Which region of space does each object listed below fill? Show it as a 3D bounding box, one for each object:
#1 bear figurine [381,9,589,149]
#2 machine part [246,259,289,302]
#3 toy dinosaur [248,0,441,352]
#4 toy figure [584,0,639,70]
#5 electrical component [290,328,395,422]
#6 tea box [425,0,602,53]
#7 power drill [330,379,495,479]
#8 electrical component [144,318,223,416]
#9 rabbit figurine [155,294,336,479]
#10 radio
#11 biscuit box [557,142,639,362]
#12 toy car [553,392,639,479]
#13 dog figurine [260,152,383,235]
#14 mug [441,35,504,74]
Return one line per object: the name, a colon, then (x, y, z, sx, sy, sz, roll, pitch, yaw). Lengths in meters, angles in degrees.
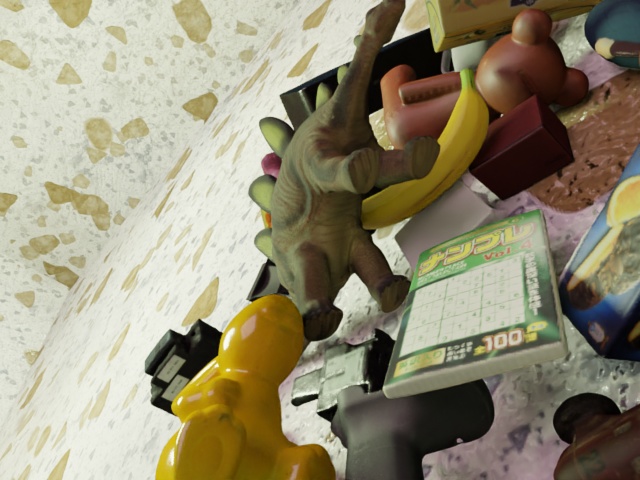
bear figurine: (0.163, -0.159, 0.567, 0.196, 0.120, 0.132, -34, 28, 35)
machine part: (-0.066, 0.062, 0.798, 0.084, 0.039, 0.139, -58, 23, -18)
toy dinosaur: (-0.001, -0.002, 0.538, 0.199, 0.105, 0.470, 53, 138, 46)
toy figure: (0.278, -0.161, 0.434, 0.064, 0.057, 0.155, -52, 29, 22)
electrical component: (0.026, 0.141, 0.516, 0.119, 0.047, 0.075, -36, 30, 36)
tea box: (0.199, -0.253, 0.551, 0.170, 0.068, 0.098, -13, 6, 10)
power drill: (0.065, 0.162, 0.280, 0.232, 0.085, 0.207, -24, 29, 22)
electrical component: (-0.157, 0.173, 0.704, 0.115, 0.134, 0.058, -51, 25, 3)
rabbit figurine: (-0.056, 0.132, 0.438, 0.162, 0.122, 0.173, 137, 149, -57)
radio: (0.062, -0.221, 0.764, 0.230, 0.073, 0.131, -28, 18, -16)
biscuit box: (0.207, -0.027, 0.291, 0.059, 0.063, 0.202, -108, 30, -60)
toy car: (0.205, 0.085, 0.262, 0.202, 0.053, 0.089, -43, 23, 27)
dog figurine: (0.019, -0.040, 0.689, 0.219, 0.108, 0.191, 33, 131, 45)
mug: (0.190, -0.232, 0.655, 0.110, 0.080, 0.107, -17, 53, 47)
